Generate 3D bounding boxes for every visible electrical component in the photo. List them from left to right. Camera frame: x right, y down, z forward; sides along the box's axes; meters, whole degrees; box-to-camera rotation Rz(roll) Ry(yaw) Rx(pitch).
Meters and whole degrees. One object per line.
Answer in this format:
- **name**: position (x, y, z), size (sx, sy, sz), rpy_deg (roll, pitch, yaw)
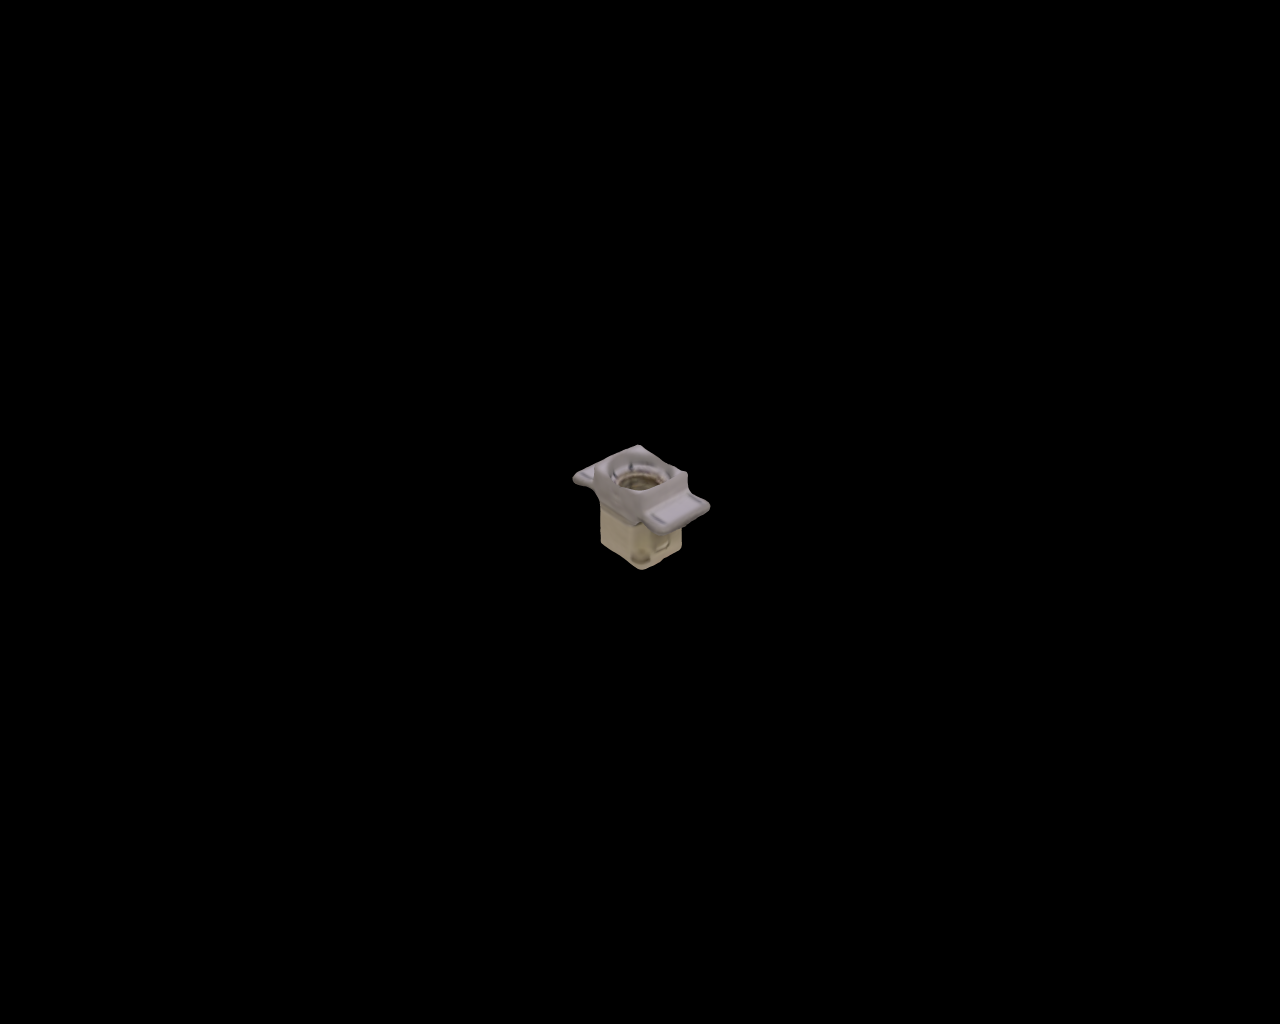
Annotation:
- **electrical component**: position (0.001, -0.003, 0.650), size (0.042, 0.063, 0.081), rpy_deg (-27, 44, -33)
